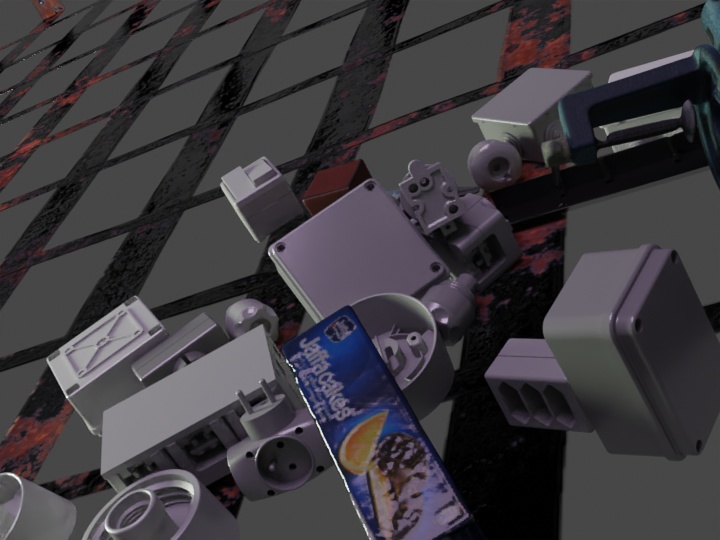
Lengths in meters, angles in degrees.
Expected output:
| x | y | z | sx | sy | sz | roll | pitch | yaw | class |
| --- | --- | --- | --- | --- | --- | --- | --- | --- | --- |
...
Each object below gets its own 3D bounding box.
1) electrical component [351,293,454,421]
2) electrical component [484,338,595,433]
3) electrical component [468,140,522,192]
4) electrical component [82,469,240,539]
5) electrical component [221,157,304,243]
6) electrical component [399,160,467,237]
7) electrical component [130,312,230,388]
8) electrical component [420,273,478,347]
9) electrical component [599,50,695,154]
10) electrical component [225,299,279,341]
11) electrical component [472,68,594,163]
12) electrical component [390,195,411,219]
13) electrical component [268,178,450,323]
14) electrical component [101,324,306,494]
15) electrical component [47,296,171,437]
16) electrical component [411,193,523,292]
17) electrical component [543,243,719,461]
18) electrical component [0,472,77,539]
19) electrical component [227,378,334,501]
| x | y | z | sx | sy | sz | roll | pitch | yaw | class |
| --- | --- | --- | --- | --- | --- | --- | --- | --- | --- |
| 0.018 | 0.071 | 0.793 | 0.099 | 0.064 | 0.099 | -23 | 28 | 13 | electrical component |
| 0.134 | 0.063 | 0.713 | 0.066 | 0.047 | 0.076 | -2 | 37 | 44 | electrical component |
| 0.121 | -0.101 | 1.004 | 0.048 | 0.048 | 0.062 | -30 | 20 | 0 | electrical component |
| -0.147 | 0.189 | 0.758 | 0.108 | 0.060 | 0.108 | -23 | 28 | 13 | electrical component |
| -0.111 | -0.084 | 1.179 | 0.062 | 0.061 | 0.096 | -32 | 27 | -5 | electrical component |
| 0.057 | -0.060 | 0.868 | 0.048 | 0.066 | 0.055 | -29 | 9 | 3 | electrical component |
| -0.146 | 0.088 | 0.941 | 0.083 | 0.047 | 0.076 | -36 | 28 | -13 | electrical component |
| 0.070 | 0.028 | 0.836 | 0.043 | 0.043 | 0.062 | -1 | 38 | 43 | electrical component |
| 0.260 | -0.140 | 0.927 | 0.100 | 0.048 | 0.099 | -13 | 32 | 30 | electrical component |
| -0.102 | 0.047 | 0.973 | 0.043 | 0.043 | 0.062 | -39 | 27 | -16 | electrical component |
| 0.171 | -0.147 | 1.026 | 0.100 | 0.048 | 0.100 | -40 | 29 | -19 | electrical component |
| 0.019 | -0.025 | 0.960 | 0.078 | 0.058 | 0.057 | -26 | 26 | 22 | electrical component |
| 0.000 | 0.000 | 0.880 | 0.109 | 0.056 | 0.108 | -35 | 71 | -9 | electrical component |
| -0.122 | 0.121 | 0.846 | 0.150 | 0.061 | 0.089 | -29 | 27 | 2 | electrical component |
| -0.227 | 0.088 | 1.010 | 0.109 | 0.056 | 0.109 | -37 | 28 | -12 | electrical component |
| 0.088 | -0.027 | 0.903 | 0.056 | 0.050 | 0.089 | -40 | 29 | -16 | electrical component |
| 0.166 | 0.049 | 0.634 | 0.057 | 0.113 | 0.078 | -6 | 36 | 44 | electrical component |
| -0.288 | 0.216 | 0.874 | 0.099 | 0.064 | 0.099 | -25 | 40 | 23 | electrical component |
| -0.061 | 0.117 | 0.778 | 0.077 | 0.079 | 0.044 | -27 | 10 | 7 | electrical component |
